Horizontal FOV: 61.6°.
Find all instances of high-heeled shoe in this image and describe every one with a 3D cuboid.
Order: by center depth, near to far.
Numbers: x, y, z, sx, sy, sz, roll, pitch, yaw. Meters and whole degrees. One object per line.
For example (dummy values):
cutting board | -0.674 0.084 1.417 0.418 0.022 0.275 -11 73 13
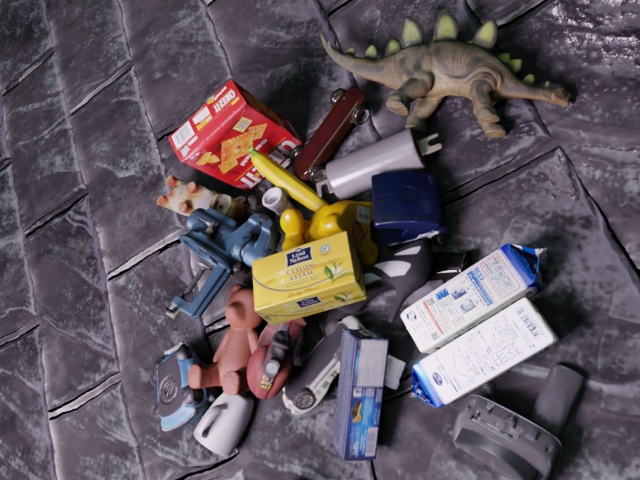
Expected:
high-heeled shoe | 0.075 0.055 0.917 0.249 0.086 0.145 11 75 45

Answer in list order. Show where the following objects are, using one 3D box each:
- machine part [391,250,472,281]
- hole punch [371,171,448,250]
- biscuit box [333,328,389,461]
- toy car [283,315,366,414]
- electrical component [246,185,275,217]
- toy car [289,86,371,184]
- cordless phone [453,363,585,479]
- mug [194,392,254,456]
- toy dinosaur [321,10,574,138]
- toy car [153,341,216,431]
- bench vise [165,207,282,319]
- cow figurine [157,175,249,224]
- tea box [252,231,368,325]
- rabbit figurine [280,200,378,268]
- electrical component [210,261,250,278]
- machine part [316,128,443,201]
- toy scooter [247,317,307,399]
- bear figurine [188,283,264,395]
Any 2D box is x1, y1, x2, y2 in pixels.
machine part | 0.184 0.045 0.897 0.139 0.039 0.084 -9 66 29
hole punch | 0.146 -0.057 0.901 0.116 0.092 0.142 -15 52 22
biscuit box | 0.064 0.247 0.862 0.063 0.059 0.202 -157 72 -72
toy car | 0.007 0.216 0.933 0.201 0.056 0.074 -50 33 10
electrical component | -0.114 -0.059 1.064 0.021 0.093 0.063 20 50 34
toy car | 0.021 -0.200 1.032 0.202 0.053 0.089 -53 50 12
cordless phone | 0.288 0.248 0.781 0.147 0.088 0.184 24 79 31
mug | -0.178 0.325 0.988 0.081 0.109 0.107 24 78 37
toy dinosaur | 0.193 -0.292 0.939 0.472 0.105 0.198 14 77 21
toy car | -0.255 0.284 1.035 0.109 0.102 0.162 -34 52 20
bench vise | -0.182 0.051 0.974 0.224 0.128 0.240 31 75 12
cow figurine | -0.233 -0.070 1.111 0.195 0.127 0.085 15 85 44
tea box | -0.018 0.063 0.857 0.170 0.068 0.098 -20 53 13
rabbit figurine | -0.002 -0.003 0.958 0.173 0.162 0.121 -7 87 45
electrical component | -0.178 0.032 1.086 0.102 0.045 0.078 38 98 25
machine part | 0.100 -0.134 0.961 0.243 0.079 0.079 -20 70 24
toy scooter | -0.067 0.173 0.917 0.075 0.135 0.184 22 51 -4
bear figurine | -0.154 0.176 0.996 0.120 0.132 0.195 5 86 28
